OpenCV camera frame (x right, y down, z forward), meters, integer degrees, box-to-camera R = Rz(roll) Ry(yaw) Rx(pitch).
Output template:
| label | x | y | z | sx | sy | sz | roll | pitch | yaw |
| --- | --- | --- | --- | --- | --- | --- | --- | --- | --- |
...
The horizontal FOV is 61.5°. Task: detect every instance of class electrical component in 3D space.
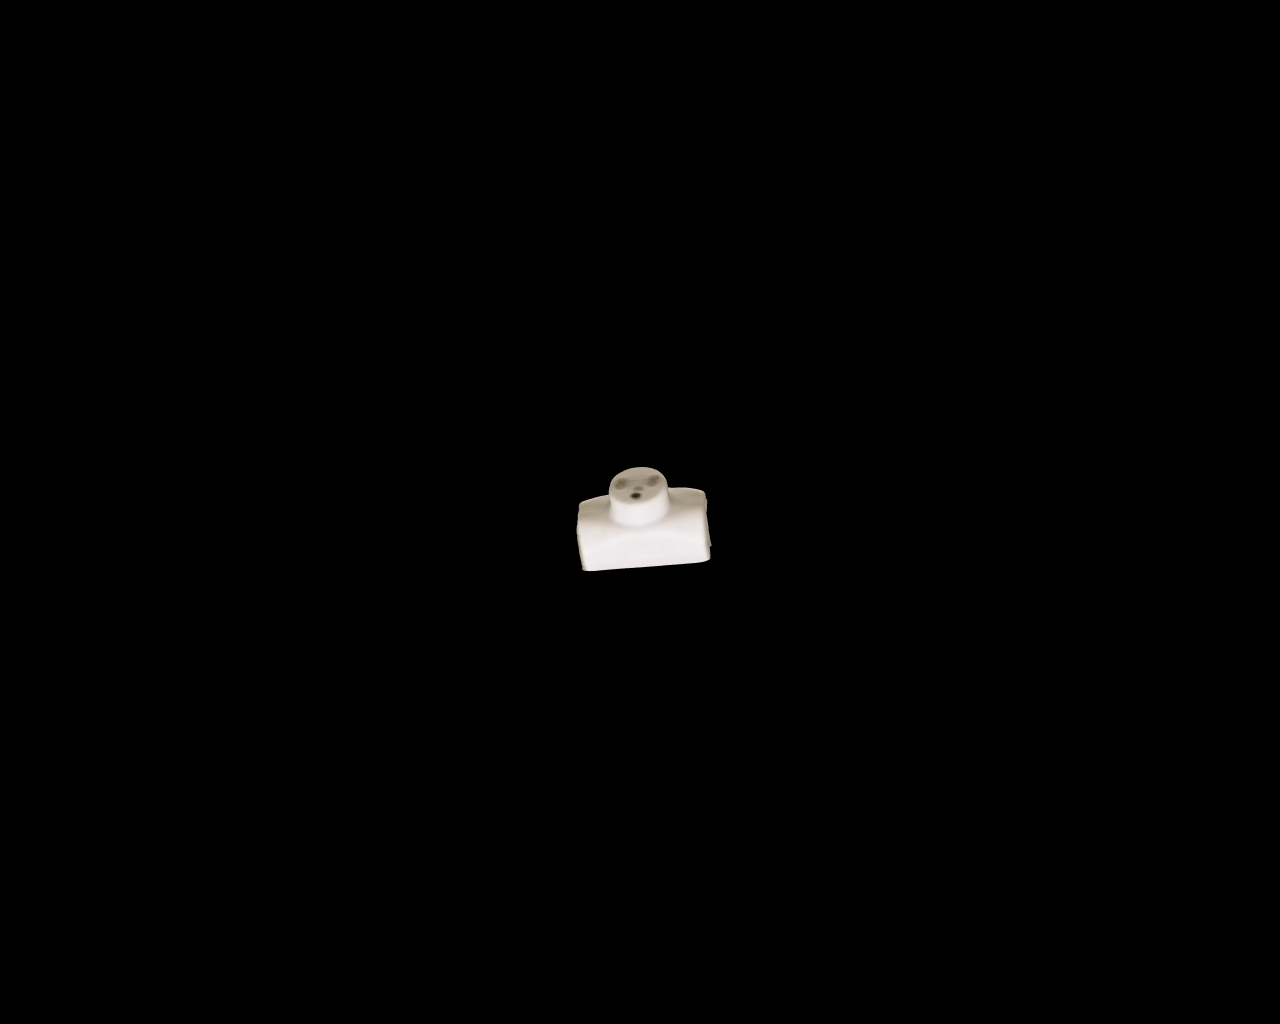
| label | x | y | z | sx | sy | sz | roll | pitch | yaw |
| --- | --- | --- | --- | --- | --- | --- | --- | --- | --- |
| electrical component | 0.001 | -0.003 | 0.650 | 0.077 | 0.079 | 0.044 | -5 | 37 | 4 |
